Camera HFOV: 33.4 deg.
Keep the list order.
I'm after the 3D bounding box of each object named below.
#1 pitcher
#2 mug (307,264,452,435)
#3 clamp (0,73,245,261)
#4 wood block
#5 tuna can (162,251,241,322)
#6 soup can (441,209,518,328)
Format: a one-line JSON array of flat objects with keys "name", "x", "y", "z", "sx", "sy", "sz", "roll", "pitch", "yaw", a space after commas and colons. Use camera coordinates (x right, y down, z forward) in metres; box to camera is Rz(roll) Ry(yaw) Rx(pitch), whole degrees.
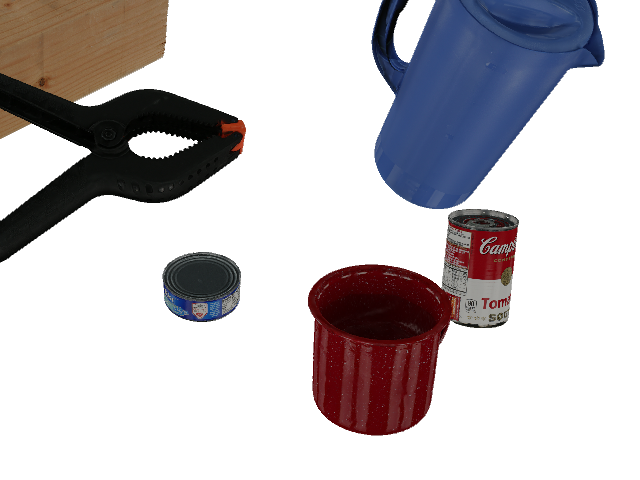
[{"name": "pitcher", "x": 0.125, "y": -0.143, "z": 0.957, "sx": 0.144, "sy": 0.149, "sz": 0.243, "roll": -7, "pitch": -31, "yaw": -24}, {"name": "mug", "x": 0.045, "y": 0.070, "z": 0.716, "sx": 0.093, "sy": 0.081, "sz": 0.117, "roll": 28, "pitch": 39, "yaw": 36}, {"name": "clamp", "x": -0.158, "y": -0.058, "z": 0.772, "sx": 0.209, "sy": 0.164, "sz": 0.036, "roll": -1, "pitch": -30, "yaw": -11}, {"name": "wood block", "x": -0.233, "y": -0.178, "z": 0.923, "sx": 0.090, "sy": 0.091, "sz": 0.205, "roll": 30, "pitch": 43, "yaw": 21}, {"name": "tuna can", "x": -0.131, "y": 0.051, "z": 1.177, "sx": 0.086, "sy": 0.034, "sz": 0.086, "roll": 2, "pitch": 36, "yaw": -2}, {"name": "soup can", "x": 0.154, "y": 0.027, "z": 1.041, "sx": 0.068, "sy": 0.102, "sz": 0.068, "roll": 3, "pitch": 16, "yaw": -1}]
